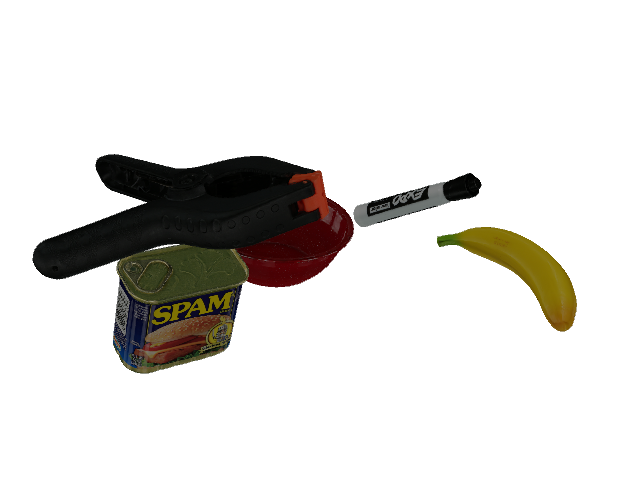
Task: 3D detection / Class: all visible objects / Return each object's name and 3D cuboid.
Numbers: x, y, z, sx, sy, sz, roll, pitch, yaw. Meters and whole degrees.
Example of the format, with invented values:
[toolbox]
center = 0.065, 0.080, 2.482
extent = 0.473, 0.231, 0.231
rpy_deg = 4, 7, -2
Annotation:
[clamp]
center = -0.084, -0.016, 0.633
extent = 0.172, 0.039, 0.120
rpy_deg = -1, 40, 23
[can of meat]
center = -0.115, 0.054, 0.861
extent = 0.101, 0.084, 0.057
rpy_deg = -11, 45, -30
[banana]
center = 0.201, 0.030, 1.066
extent = 0.069, 0.037, 0.198
rpy_deg = -34, 37, -15
[marker]
center = 0.076, -0.032, 0.850
extent = 0.121, 0.020, 0.020
rpy_deg = -15, -10, 42
[bowl]
center = -0.048, 0.001, 1.103
extent = 0.162, 0.055, 0.162
rpy_deg = 5, 30, -3
